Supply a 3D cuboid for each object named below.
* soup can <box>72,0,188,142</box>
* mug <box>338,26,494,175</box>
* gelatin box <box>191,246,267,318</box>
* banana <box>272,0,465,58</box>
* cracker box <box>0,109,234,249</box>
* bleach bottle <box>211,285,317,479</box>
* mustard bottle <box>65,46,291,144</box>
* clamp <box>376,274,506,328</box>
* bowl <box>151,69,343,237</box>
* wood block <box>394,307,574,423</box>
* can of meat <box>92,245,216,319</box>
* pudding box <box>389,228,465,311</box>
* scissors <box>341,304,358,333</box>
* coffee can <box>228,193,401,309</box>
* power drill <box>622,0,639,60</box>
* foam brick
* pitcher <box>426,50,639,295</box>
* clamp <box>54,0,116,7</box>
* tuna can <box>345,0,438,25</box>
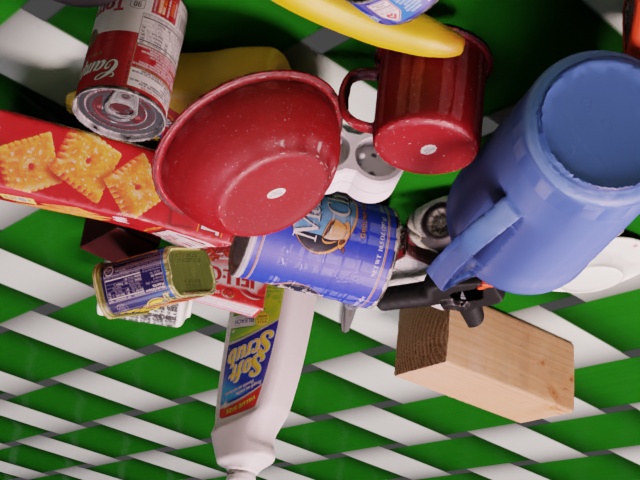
[{"bbox_3d":[-0.138,-0.133,0.789,0.068,0.102,0.068,6,154,3],"label":"soup can"},{"bbox_3d":[0.072,-0.104,0.813,0.117,0.081,0.093,6,154,4],"label":"mug"},{"bbox_3d":[-0.100,0.036,1.150,0.089,0.073,0.030,17,151,-17],"label":"gelatin box"},{"bbox_3d":[0.010,-0.167,0.737,0.197,0.037,0.070,20,-179,-33],"label":"banana"},{"bbox_3d":[-0.187,-0.048,0.949,0.213,0.072,0.164,15,176,-15],"label":"cracker box"},{"bbox_3d":[-0.062,0.152,1.170,0.103,0.250,0.068,-9,149,30],"label":"bleach bottle"},{"bbox_3d":[-0.117,-0.115,0.871,0.192,0.058,0.096,1,155,14],"label":"mustard bottle"},{"bbox_3d":[0.123,0.051,1.061,0.120,0.039,0.171,3,160,-7],"label":"clamp"},{"bbox_3d":[-0.045,-0.053,0.821,0.162,0.055,0.162,-20,146,-14],"label":"bowl"},{"bbox_3d":[0.197,0.141,1.260,0.205,0.090,0.091,23,150,-29],"label":"wood block"},{"bbox_3d":[-0.163,0.040,1.067,0.084,0.057,0.102,-15,174,19],"label":"can of meat"},{"bbox_3d":[0.112,0.032,1.123,0.113,0.039,0.090,22,151,-22],"label":"pudding box"},{"bbox_3d":[0.055,0.069,1.238,0.096,0.016,0.201,1,153,13],"label":"scissors"},{"bbox_3d":[-0.007,0.001,1.022,0.140,0.103,0.103,14,153,-13],"label":"coffee can"},{"bbox_3d":[0.293,-0.158,0.673,0.188,0.057,0.184,3,154,9],"label":"power drill"},{"bbox_3d":[-0.203,-0.014,1.100,0.051,0.053,0.078,27,148,-34],"label":"foam brick"},{"bbox_3d":[0.169,-0.039,0.790,0.145,0.149,0.243,10,166,0],"label":"pitcher"},{"bbox_3d":[-0.210,-0.198,0.754,0.210,0.036,0.165,9,155,-2],"label":"clamp"},{"bbox_3d":[0.050,-0.179,0.667,0.033,0.086,0.086,27,148,-38],"label":"tuna can"}]
